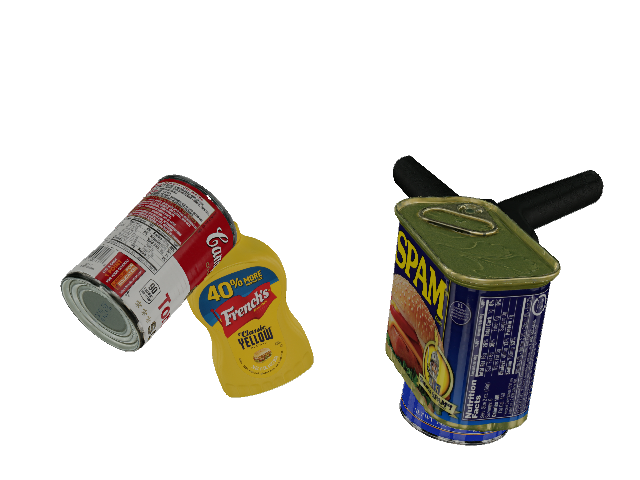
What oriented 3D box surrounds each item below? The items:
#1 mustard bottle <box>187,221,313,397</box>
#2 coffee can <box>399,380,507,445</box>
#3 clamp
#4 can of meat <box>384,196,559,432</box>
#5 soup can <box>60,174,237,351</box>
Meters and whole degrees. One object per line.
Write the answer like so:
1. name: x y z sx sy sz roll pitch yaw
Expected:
1. mustard bottle: -0.076 0.054 1.019 0.096 0.191 0.058 -20 27 -4
2. coffee can: 0.131 0.095 0.952 0.103 0.140 0.103 6 23 -3
3. clamp: 0.105 -0.014 0.776 0.165 0.036 0.209 8 28 23
4. can of meat: 0.071 0.035 0.533 0.057 0.084 0.102 -3 24 -15
5. soup can: -0.111 0.014 0.697 0.069 0.068 0.102 0 40 46
